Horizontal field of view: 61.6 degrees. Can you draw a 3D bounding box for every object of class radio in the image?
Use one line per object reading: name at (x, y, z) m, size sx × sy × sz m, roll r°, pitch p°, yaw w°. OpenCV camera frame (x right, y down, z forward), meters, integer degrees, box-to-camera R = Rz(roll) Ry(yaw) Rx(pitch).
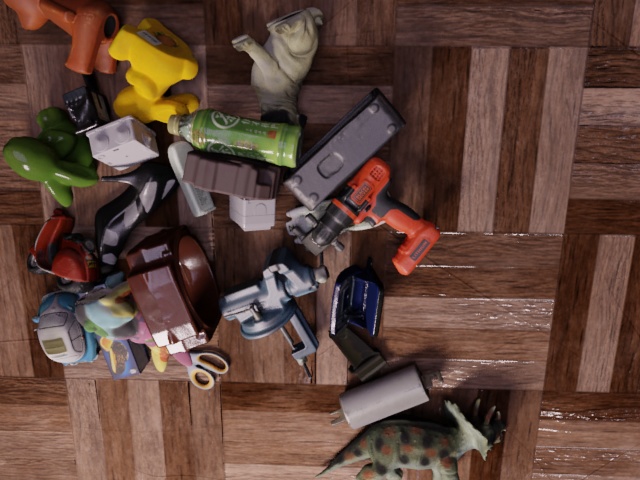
radio at (0.038, -0.155, 0.925) m, size 0.229 × 0.131 × 0.073 m, roll -43°, pitch 102°, yaw 12°

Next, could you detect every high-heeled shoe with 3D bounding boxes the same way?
high-heeled shoe at (-0.346, -0.037, 1.022) m, size 0.145 × 0.086 × 0.248 m, roll -2°, pitch 127°, yaw -28°

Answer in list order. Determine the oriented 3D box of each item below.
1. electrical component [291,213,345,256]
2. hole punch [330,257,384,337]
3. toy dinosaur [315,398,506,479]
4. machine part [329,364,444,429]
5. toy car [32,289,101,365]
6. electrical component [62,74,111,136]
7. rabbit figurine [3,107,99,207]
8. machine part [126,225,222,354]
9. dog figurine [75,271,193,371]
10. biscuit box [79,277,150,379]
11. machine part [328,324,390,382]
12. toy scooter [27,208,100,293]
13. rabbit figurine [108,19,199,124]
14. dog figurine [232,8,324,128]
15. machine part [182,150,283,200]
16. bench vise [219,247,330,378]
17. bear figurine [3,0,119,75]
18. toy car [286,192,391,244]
electrical component at (-0.002, -0.003, 0.971) m, size 0.094 × 0.021 × 0.063 m, roll 42°, pitch 109°, yaw -14°
hole punch at (0.062, 0.112, 1.004) m, size 0.092 × 0.116 × 0.142 m, roll 1°, pitch 107°, yaw -5°
toy dinosaur at (0.181, 0.416, 1.090) m, size 0.405 × 0.131 × 0.192 m, roll -3°, pitch 93°, yaw 8°
machine part at (0.129, 0.313, 1.079) m, size 0.243 × 0.079 × 0.079 m, roll -25°, pitch 103°, yaw 9°
toy car at (-0.503, 0.183, 1.056) m, size 0.109 × 0.103 × 0.161 m, roll -7°, pitch 103°, yaw 5°
electrical component at (-0.411, -0.241, 0.947) m, size 0.048 × 0.075 × 0.119 m, roll -21°, pitch 91°, yaw 7°
rabbit figurine at (-0.473, -0.134, 0.931) m, size 0.121 × 0.170 × 0.159 m, roll -37°, pitch 100°, yaw 12°
machine part at (-0.253, 0.083, 0.966) m, size 0.087 × 0.201 × 0.201 m, roll -17°, pitch 104°, yaw 4°
dog figurine at (-0.328, 0.166, 0.996) m, size 0.109 × 0.191 × 0.219 m, roll -18°, pitch 108°, yaw 23°
biscuit box at (-0.408, 0.173, 1.070) m, size 0.063 × 0.059 × 0.202 m, roll -14°, pitch 104°, yaw 6°
machine part at (0.071, 0.221, 1.077) m, size 0.084 × 0.039 × 0.138 m, roll -35°, pitch 103°, yaw 16°
toy scooter at (-0.479, 0.016, 1.010) m, size 0.184 × 0.075 × 0.135 m, roll 18°, pitch 94°, yaw 28°
rabbit figurine at (-0.288, -0.270, 0.933) m, size 0.162 × 0.122 × 0.173 m, roll 32°, pitch 119°, yaw -16°
dog figurine at (-0.045, -0.277, 0.923) m, size 0.172 × 0.121 × 0.190 m, roll -21°, pitch 118°, yaw 11°
machine part at (-0.148, -0.116, 0.927) m, size 0.179 × 0.179 × 0.056 m, roll 11°, pitch 102°, yaw -1°
bench vise at (-0.061, 0.136, 1.016) m, size 0.224 × 0.129 × 0.240 m, roll -26°, pitch 113°, yaw 4°
bear figurine at (-0.444, -0.366, 0.895) m, size 0.196 × 0.120 × 0.131 m, roll 16°, pitch 109°, yaw 0°
toy car at (0.035, -0.046, 0.994) m, size 0.202 × 0.056 × 0.073 m, roll -15°, pitch 105°, yaw 6°
